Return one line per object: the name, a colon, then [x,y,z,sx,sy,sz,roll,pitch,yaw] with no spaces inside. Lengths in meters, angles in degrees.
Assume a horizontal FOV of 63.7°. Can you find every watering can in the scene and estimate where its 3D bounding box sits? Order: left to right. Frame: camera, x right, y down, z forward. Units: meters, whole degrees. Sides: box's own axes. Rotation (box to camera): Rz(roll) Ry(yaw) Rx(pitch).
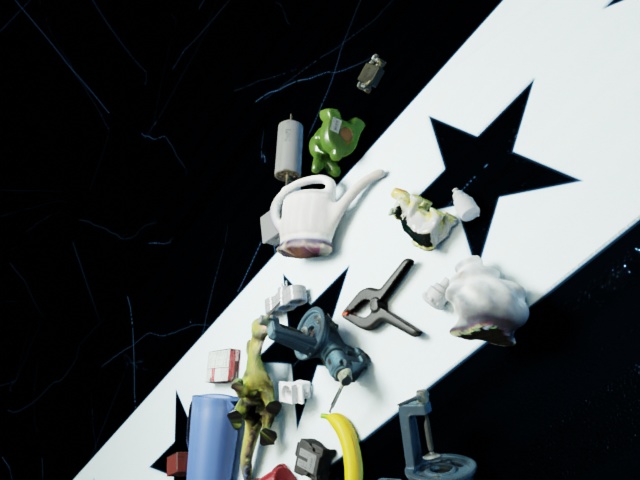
watering can: [0.004,-0.065,1.297,0.346,0.103,0.228,-8,68,36]

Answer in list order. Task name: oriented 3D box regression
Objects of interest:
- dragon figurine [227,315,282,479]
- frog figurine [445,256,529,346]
dragon figurine: [-0.162,0.371,1.278,0.247,0.122,0.403,-100,19,-65]
frog figurine: [0.291,0.092,0.905,0.137,0.120,0.163,-1,60,13]
